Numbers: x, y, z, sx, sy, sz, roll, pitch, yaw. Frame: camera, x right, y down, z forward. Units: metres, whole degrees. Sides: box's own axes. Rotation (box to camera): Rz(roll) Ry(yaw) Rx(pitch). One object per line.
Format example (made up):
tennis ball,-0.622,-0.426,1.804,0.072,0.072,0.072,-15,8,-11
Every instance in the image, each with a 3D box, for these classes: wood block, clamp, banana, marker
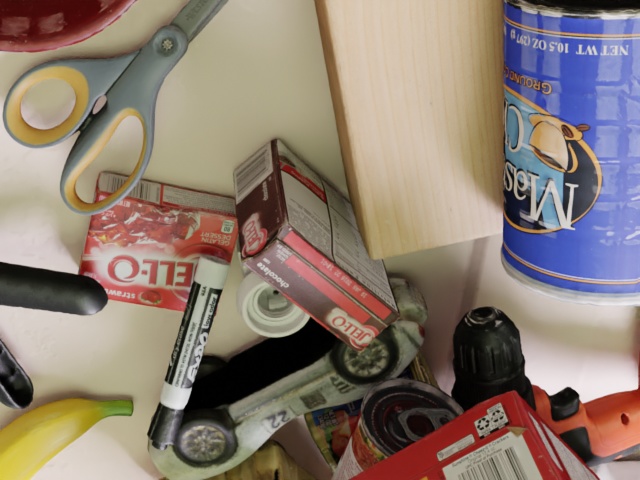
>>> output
wood block,0.048,-0.105,0.569,0.091,0.090,0.206,-12,120,-1
clamp,-0.223,0.036,0.641,0.171,0.039,0.120,27,119,-7
banana,-0.208,0.170,0.726,0.069,0.037,0.198,33,111,-21
marker,-0.079,0.068,0.637,0.020,0.020,0.121,15,98,-15

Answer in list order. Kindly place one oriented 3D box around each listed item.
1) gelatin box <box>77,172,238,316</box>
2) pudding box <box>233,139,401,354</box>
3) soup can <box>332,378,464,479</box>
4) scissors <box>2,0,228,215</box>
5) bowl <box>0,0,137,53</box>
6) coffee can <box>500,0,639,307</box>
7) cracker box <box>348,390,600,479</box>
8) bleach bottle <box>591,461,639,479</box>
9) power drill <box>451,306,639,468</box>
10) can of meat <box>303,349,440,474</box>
gelatin box,-0.097,0.004,0.648,0.089,0.030,0.073,11,118,-13
pudding box,-0.004,0.001,0.609,0.039,0.113,0.090,-41,116,18
soup can,0.044,0.143,0.652,0.068,0.068,0.102,8,129,-12
scissors,-0.103,-0.110,0.587,0.096,0.016,0.202,28,100,-2
bowl,-0.151,-0.177,0.521,0.162,0.055,0.162,-3,120,-6
coffee can,0.139,-0.053,0.515,0.102,0.103,0.140,-6,114,-4
cracker box,0.094,0.188,0.613,0.164,0.072,0.213,-32,136,13
bleach bottle,0.257,0.210,0.795,0.250,0.068,0.103,27,112,-18
power drill,0.170,0.098,0.691,0.187,0.057,0.184,-20,122,-16
can of meat,0.044,0.126,0.722,0.084,0.057,0.102,-23,120,9
